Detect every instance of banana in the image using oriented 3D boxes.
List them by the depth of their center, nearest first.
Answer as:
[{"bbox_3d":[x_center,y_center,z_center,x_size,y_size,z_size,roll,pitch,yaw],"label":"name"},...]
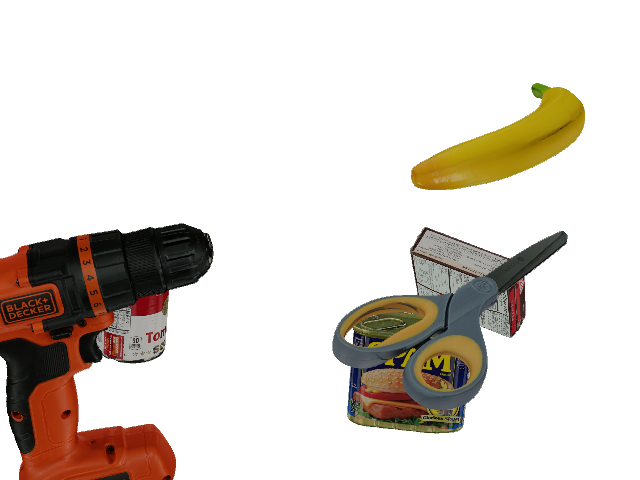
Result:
[{"bbox_3d":[0.148,-0.076,0.799,0.070,0.037,0.197,0,23,42],"label":"banana"}]

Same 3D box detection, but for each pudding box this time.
[{"bbox_3d":[0.149,0.042,1.075,0.114,0.039,0.090,20,-32,25],"label":"pudding box"}]

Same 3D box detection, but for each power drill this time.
[{"bbox_3d":[-0.150,0.084,0.707,0.184,0.187,0.057,-12,26,-6],"label":"power drill"}]

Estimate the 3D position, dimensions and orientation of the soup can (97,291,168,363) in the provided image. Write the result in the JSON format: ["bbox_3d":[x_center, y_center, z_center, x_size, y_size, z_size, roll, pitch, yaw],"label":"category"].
[{"bbox_3d":[-0.176,0.055,0.999,0.068,0.102,0.068,6,22,-3],"label":"soup can"}]

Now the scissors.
[{"bbox_3d":[0.102,0.045,0.637,0.201,0.016,0.096,-16,43,-28],"label":"scissors"}]

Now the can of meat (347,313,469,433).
[{"bbox_3d":[0.073,0.108,0.876,0.102,0.084,0.057,6,14,6],"label":"can of meat"}]
